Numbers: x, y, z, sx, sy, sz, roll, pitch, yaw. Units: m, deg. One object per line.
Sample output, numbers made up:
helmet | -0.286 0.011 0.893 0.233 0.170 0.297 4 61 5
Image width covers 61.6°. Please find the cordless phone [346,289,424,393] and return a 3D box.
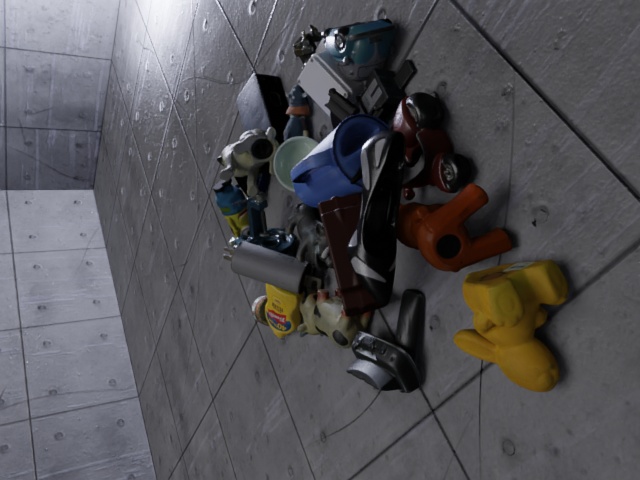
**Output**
cordless phone | 0.127 0.174 0.986 0.147 0.088 0.184 12 92 58

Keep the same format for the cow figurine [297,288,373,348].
cow figurine | 0.021 0.168 1.133 0.195 0.085 0.127 27 109 53

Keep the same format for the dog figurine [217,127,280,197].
dog figurine | -0.168 -0.213 1.262 0.172 0.121 0.191 -41 32 10

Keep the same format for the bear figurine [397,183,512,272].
bear figurine | 0.189 -0.023 0.842 0.120 0.132 0.196 57 -175 -14

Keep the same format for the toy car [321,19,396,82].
toy car | 0.069 -0.345 0.989 0.162 0.109 0.102 34 138 62

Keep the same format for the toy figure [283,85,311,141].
toy figure | -0.053 -0.272 1.226 0.058 0.064 0.154 -55 -28 -81

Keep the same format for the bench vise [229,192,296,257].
bench vise | -0.147 -0.014 1.324 0.224 0.129 0.240 31 136 44

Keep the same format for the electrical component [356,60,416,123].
electrical component | 0.120 -0.268 0.963 0.119 0.048 0.075 -48 54 51

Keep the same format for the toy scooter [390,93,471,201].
toy scooter | 0.163 -0.140 0.885 0.135 0.075 0.184 -47 59 51

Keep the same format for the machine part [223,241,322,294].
machine part | -0.109 0.061 1.209 0.243 0.079 0.079 17 113 15

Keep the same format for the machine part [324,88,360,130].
machine part | 0.046 -0.226 1.028 0.084 0.039 0.138 38 165 16

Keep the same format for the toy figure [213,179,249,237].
toy figure | -0.227 -0.081 1.455 0.180 0.082 0.089 62 172 -27

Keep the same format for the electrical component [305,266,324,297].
electrical component | -0.015 0.109 1.236 0.063 0.021 0.094 35 121 51

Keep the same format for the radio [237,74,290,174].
radio | -0.131 -0.290 1.336 0.131 0.073 0.229 -42 60 50

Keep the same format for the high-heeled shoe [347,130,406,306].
high-heeled shoe | 0.104 -0.035 0.807 0.145 0.086 0.248 -36 63 54

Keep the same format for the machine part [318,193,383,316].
machine part | 0.062 0.030 0.969 0.201 0.087 0.201 72 -178 -76

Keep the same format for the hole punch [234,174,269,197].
hole punch | -0.184 -0.179 1.433 0.142 0.092 0.115 43 160 44

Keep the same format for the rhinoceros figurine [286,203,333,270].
rhinoceros figurine | -0.002 -0.004 1.168 0.112 0.073 0.190 -58 44 28

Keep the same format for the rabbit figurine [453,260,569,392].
rabbit figurine | 0.256 0.125 0.731 0.162 0.122 0.173 -22 93 59

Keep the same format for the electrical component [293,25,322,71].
electrical component | -0.022 -0.407 1.140 0.045 0.102 0.078 -17 114 30
